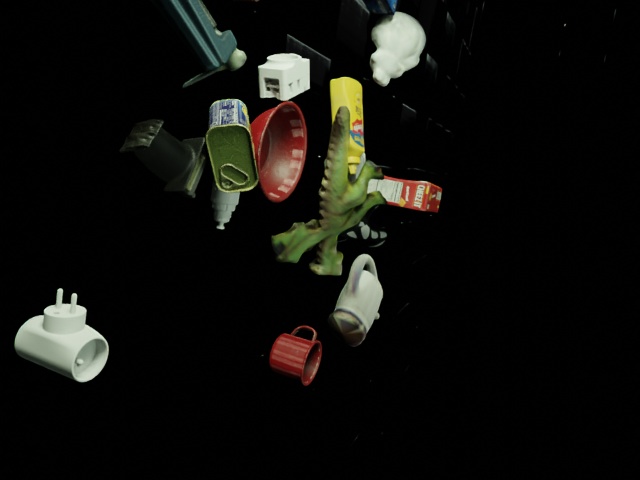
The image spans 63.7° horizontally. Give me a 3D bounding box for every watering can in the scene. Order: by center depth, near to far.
[{"bbox_3d":[0.114,0.193,1.414,0.229,0.104,0.339,-61,152,-34],"label":"watering can"}]

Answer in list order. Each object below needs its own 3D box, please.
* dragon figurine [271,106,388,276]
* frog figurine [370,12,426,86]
[{"bbox_3d":[0.003,-0.049,0.974,0.245,0.123,0.402,-48,150,-14],"label":"dragon figurine"},{"bbox_3d":[0.172,-0.452,1.222,0.135,0.122,0.162,41,68,-29],"label":"frog figurine"}]
